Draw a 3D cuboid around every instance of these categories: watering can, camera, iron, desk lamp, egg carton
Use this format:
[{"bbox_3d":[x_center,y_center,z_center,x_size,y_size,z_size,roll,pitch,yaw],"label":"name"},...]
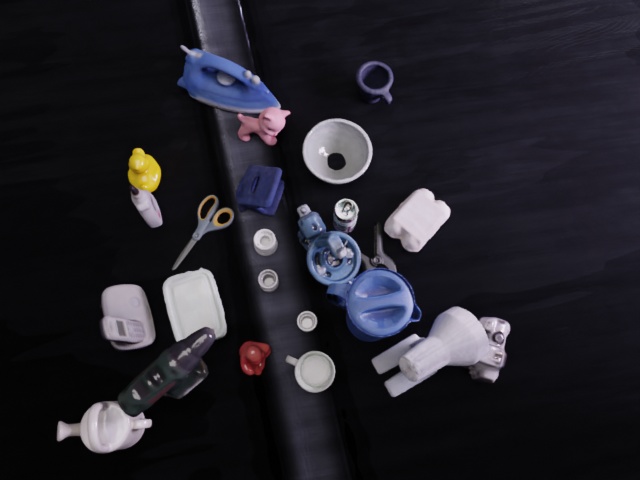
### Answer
[{"bbox_3d":[-0.433,0.377,1.146,0.173,0.194,0.101,-26,76,-8],"label":"watering can"},{"bbox_3d":[0.335,0.231,1.257,0.136,0.101,0.143,16,75,3],"label":"camera"},{"bbox_3d":[-0.220,-0.396,1.395,0.258,0.141,0.119,19,75,4],"label":"iron"},{"bbox_3d":[0.227,0.240,1.193,0.203,0.213,0.118,-29,77,-9],"label":"desk lamp"},{"bbox_3d":[0.228,-0.048,1.348,0.107,0.069,0.150,40,77,9],"label":"egg carton"}]

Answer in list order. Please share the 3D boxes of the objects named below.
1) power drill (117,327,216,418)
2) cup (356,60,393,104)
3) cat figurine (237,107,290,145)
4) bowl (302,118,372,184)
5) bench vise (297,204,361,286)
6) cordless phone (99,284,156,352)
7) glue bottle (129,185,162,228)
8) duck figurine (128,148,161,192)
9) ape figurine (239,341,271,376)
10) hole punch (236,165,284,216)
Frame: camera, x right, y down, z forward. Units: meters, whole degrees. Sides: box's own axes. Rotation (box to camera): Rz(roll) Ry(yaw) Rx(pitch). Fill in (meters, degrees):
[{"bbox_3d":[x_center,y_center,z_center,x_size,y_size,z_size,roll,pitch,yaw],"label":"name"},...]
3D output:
[{"bbox_3d":[-0.296,0.268,1.173,0.230,0.208,0.075,-40,79,-11],"label":"power drill"},{"bbox_3d":[0.139,-0.372,1.423,0.092,0.095,0.117,-31,77,-9],"label":"cup"},{"bbox_3d":[-0.137,-0.284,1.379,0.127,0.118,0.067,7,74,1],"label":"cat figurine"},{"bbox_3d":[0.041,-0.203,1.383,0.167,0.075,0.167,0,74,-1],"label":"bowl"},{"bbox_3d":[0.003,0.013,1.247,0.207,0.220,0.121,40,77,9],"label":"bench vise"},{"bbox_3d":[-0.423,0.158,1.212,0.094,0.185,0.147,-20,76,-7],"label":"cordless phone"},{"bbox_3d":[-0.397,-0.086,1.287,0.037,0.173,0.078,-22,76,-7],"label":"glue bottle"},{"bbox_3d":[-0.423,-0.167,1.354,0.077,0.086,0.104,-9,75,-4],"label":"duck figurine"},{"bbox_3d":[-0.143,0.251,1.243,0.078,0.092,0.076,-32,77,-9],"label":"ape figurine"},{"bbox_3d":[-0.143,-0.120,1.346,0.101,0.091,0.109,16,75,3],"label":"hole punch"}]
